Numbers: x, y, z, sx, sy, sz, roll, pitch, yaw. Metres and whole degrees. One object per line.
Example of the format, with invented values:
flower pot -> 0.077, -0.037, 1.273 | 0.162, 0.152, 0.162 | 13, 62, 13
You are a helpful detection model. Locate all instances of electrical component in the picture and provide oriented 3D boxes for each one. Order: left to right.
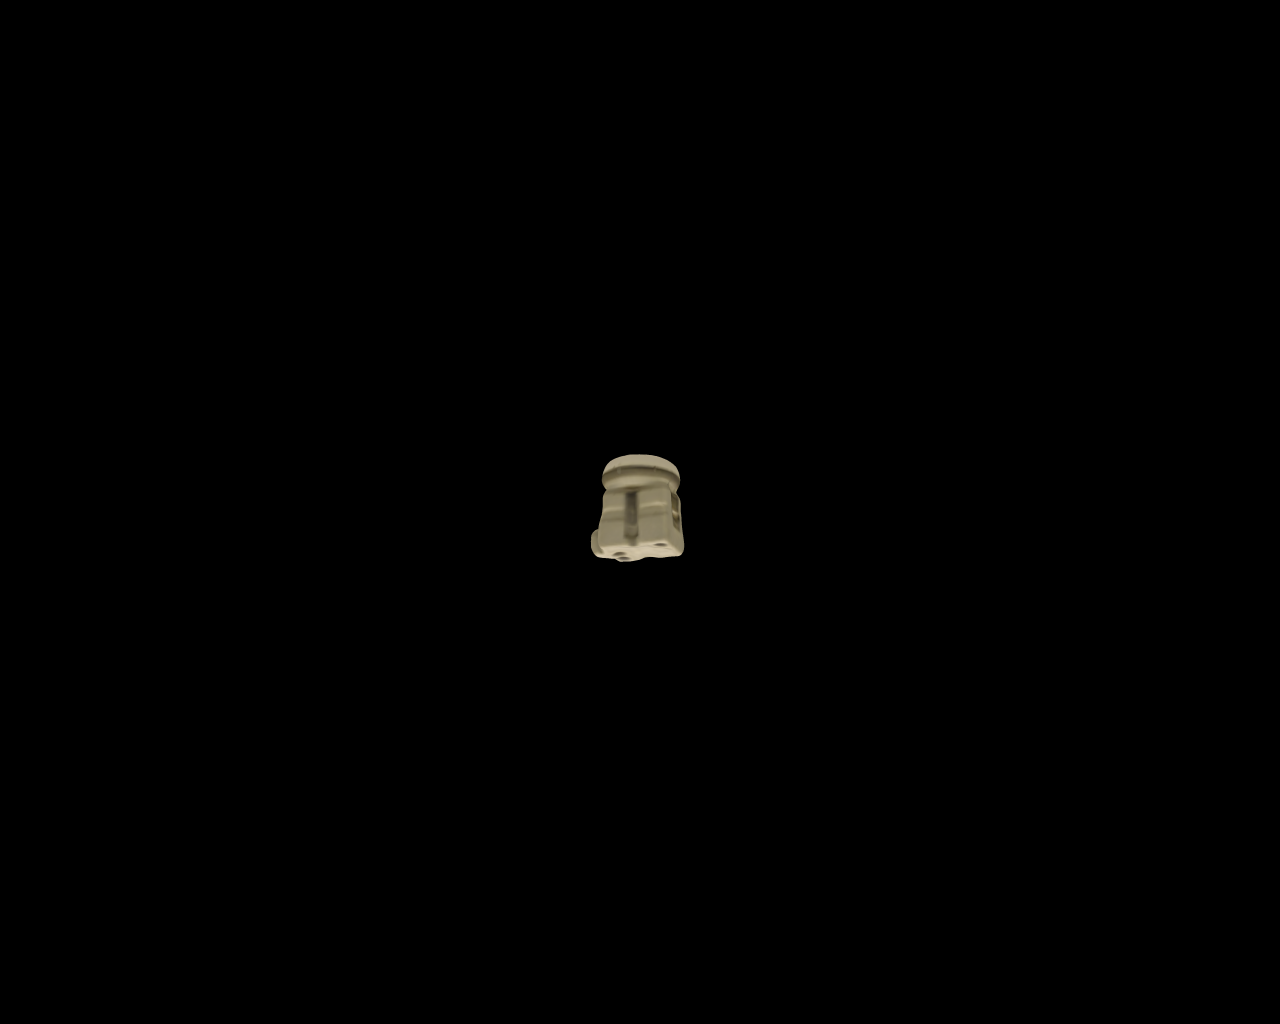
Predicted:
electrical component -> 0.001, -0.003, 0.650 | 0.066, 0.055, 0.048 | -6, -19, 16
